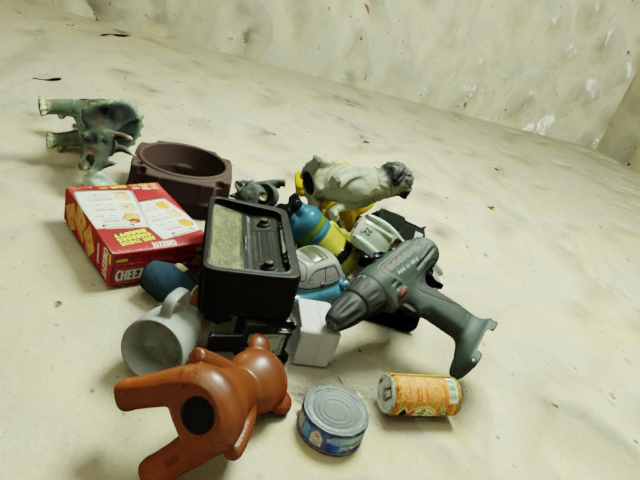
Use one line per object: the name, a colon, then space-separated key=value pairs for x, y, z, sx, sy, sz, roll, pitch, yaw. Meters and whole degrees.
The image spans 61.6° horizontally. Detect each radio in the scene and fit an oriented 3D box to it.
radio: x=-0.105 y=0.019 z=0.781 sx=0.131 sy=0.073 sz=0.230 roll=9 pitch=27 yaw=-13

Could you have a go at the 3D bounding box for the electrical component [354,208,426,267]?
electrical component: x=0.130 y=0.006 z=1.045 sx=0.134 sy=0.115 sz=0.058 roll=22 pitch=-18 yaw=-14

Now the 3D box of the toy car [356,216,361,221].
toy car: x=0.119 y=-0.012 z=1.164 sx=0.089 sy=0.053 sz=0.202 roll=9 pitch=28 yaw=-10

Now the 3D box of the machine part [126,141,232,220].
machine part: x=-0.286 y=-0.130 z=1.111 sx=0.201 sy=0.087 sz=0.202 roll=11 pitch=28 yaw=-14

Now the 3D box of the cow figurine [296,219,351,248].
cow figurine: x=-0.002 y=-0.011 z=1.075 sx=0.167 sy=0.068 sz=0.098 roll=9 pitch=21 yaw=-19

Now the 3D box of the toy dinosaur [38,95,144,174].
toy dinosaur: x=-0.467 y=-0.246 z=1.134 sx=0.192 sy=0.131 sz=0.405 roll=-1 pitch=19 yaw=-15

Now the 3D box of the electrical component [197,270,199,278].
electrical component: x=-0.144 y=0.057 z=0.858 sx=0.102 sy=0.078 sz=0.045 roll=17 pitch=1 yaw=-14

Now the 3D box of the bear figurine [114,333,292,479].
bear figurine: x=-0.115 y=0.177 z=0.609 sx=0.132 sy=0.120 sz=0.196 roll=-23 pitch=-6 yaw=9

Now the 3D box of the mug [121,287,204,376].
mug: x=-0.191 y=0.110 z=0.687 sx=0.081 sy=0.109 sz=0.107 roll=14 pitch=13 yaw=5

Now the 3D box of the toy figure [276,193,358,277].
toy figure: x=-0.005 y=-0.001 z=0.974 sx=0.180 sy=0.082 sz=0.089 roll=47 pitch=28 yaw=-27

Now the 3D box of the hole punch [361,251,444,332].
hole punch: x=0.129 y=0.080 z=0.928 sx=0.142 sy=0.115 sz=0.092 roll=20 pitch=18 yaw=4

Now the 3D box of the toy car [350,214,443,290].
toy car: x=0.143 y=0.032 z=0.983 sx=0.201 sy=0.073 sz=0.056 roll=37 pitch=-19 yaw=-11

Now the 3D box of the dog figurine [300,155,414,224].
dog figurine: x=0.074 y=-0.124 z=1.091 sx=0.190 sy=0.121 sz=0.172 roll=-18 pitch=47 yaw=-28

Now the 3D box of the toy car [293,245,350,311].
toy car: x=-0.021 y=0.059 z=0.883 sx=0.161 sy=0.102 sz=0.109 roll=-8 pitch=35 yaw=-44

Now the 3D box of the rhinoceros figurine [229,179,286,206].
rhinoceros figurine: x=-0.125 y=-0.092 z=1.084 sx=0.112 sy=0.073 sz=0.190 roll=6 pitch=5 yaw=-5

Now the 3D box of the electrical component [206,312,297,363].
electrical component: x=-0.097 y=0.130 z=0.733 sx=0.119 sy=0.074 sz=0.048 roll=2 pitch=28 yaw=-21

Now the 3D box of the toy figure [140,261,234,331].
toy figure: x=-0.188 y=0.078 z=0.786 sx=0.155 sy=0.064 sz=0.058 roll=24 pitch=25 yaw=12

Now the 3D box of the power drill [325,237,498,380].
power drill: x=0.142 y=0.110 z=0.791 sx=0.207 sy=0.086 sz=0.232 roll=36 pitch=51 yaw=12

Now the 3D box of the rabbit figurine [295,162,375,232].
rabbit figurine: x=0.039 y=-0.080 z=1.174 sx=0.162 sy=0.121 sz=0.173 roll=-15 pitch=53 yaw=7
